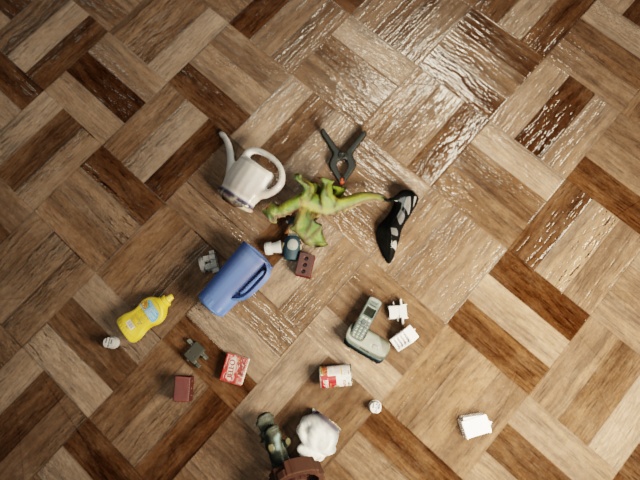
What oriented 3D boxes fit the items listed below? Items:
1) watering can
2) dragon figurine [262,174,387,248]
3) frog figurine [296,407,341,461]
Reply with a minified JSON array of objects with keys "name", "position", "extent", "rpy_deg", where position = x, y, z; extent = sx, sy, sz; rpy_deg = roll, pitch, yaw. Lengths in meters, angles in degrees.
[{"name":"watering can","position":[-0.276,-0.233,1.796],"extent":[0.351,0.225,0.103],"rpy_deg":[32,-4,27]},{"name":"dragon figurine","position":[0.005,-0.087,1.732],"extent":[0.411,0.246,0.120],"rpy_deg":[12,-15,7]},{"name":"frog figurine","position":[-0.019,0.614,1.571],"extent":[0.137,0.162,0.121],"rpy_deg":[40,-21,-10]}]
